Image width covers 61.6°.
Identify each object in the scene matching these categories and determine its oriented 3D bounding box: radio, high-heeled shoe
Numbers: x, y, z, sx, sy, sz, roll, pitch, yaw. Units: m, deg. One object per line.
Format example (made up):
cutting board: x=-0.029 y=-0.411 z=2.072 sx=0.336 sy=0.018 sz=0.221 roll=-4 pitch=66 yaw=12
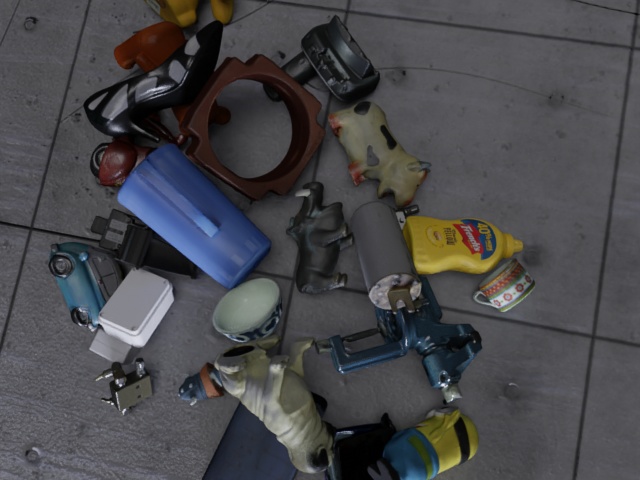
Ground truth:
radio: x=-0.093 y=0.339 z=0.865 sx=0.131 sy=0.073 sz=0.229 roll=25 pitch=84 yaw=9
high-heeled shoe: x=-0.268 y=-0.267 z=0.865 sx=0.145 sy=0.086 sz=0.248 roll=30 pitch=87 yaw=8

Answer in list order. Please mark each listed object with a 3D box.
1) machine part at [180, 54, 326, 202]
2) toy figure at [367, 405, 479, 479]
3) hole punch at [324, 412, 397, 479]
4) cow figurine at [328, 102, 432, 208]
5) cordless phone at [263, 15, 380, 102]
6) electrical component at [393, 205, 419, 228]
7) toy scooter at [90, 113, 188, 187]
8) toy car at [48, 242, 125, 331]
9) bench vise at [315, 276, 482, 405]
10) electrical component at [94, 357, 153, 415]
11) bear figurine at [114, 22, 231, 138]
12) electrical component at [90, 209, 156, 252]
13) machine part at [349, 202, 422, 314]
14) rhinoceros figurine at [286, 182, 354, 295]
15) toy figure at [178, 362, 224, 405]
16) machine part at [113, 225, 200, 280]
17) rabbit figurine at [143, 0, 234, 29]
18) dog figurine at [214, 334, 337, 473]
machine part: x=-0.110 y=-0.183 z=0.886 sx=0.201 sy=0.087 sz=0.201 roll=34 pitch=84 yaw=-26
toy figure: x=0.161 y=0.319 z=0.814 sx=0.180 sy=0.082 sz=0.089 roll=-23 pitch=94 yaw=-32
hole punch: x=0.063 y=0.353 z=0.849 sx=0.116 sy=0.092 sz=0.142 roll=-4 pitch=78 yaw=-26
cow figurine: x=0.105 y=-0.144 z=0.906 sx=0.127 sy=0.085 sz=0.195 roll=-25 pitch=80 yaw=8
cordless phone: x=-0.003 y=-0.284 z=0.946 sx=0.184 sy=0.088 sz=0.146 roll=-35 pitch=81 yaw=12
electrical component: x=0.129 y=-0.023 z=0.915 sx=0.094 sy=0.021 sz=0.063 roll=-18 pitch=81 yaw=4
toy scooter: x=-0.314 y=-0.165 z=0.955 sx=0.135 sy=0.075 sz=0.184 roll=23 pitch=81 yaw=7
toy car: x=-0.388 y=0.068 z=0.918 sx=0.103 sy=0.109 sz=0.161 roll=-24 pitch=89 yaw=-15
bench vise: x=0.115 y=0.160 z=0.833 sx=0.241 sy=0.129 sz=0.223 roll=-12 pitch=73 yaw=-14
electrical component: x=-0.325 y=0.243 z=0.895 sx=0.078 sy=0.102 sz=0.045 roll=-30 pitch=47 yaw=-32
bear figurine: x=-0.255 y=-0.278 z=0.956 sx=0.120 sy=0.132 sz=0.195 roll=-38 pitch=113 yaw=-32
electrical component: x=-0.356 y=-0.016 z=0.951 sx=0.119 sy=0.047 sz=0.075 roll=22 pitch=85 yaw=6
machine part: x=0.096 y=0.019 z=0.820 sx=0.079 sy=0.079 sz=0.243 roll=-15 pitch=42 yaw=4
rhinoceros figurine: x=-0.002 y=-0.003 z=0.905 sx=0.112 sy=0.073 sz=0.190 roll=0 pitch=84 yaw=17
toy figure: x=-0.162 y=0.225 z=0.894 sx=0.154 sy=0.064 sz=0.057 roll=-30 pitch=118 yaw=6
machine part: x=-0.268 y=0.026 z=0.907 sx=0.139 sy=0.039 sz=0.084 roll=25 pitch=52 yaw=-22
rabbit figurine: x=-0.223 y=-0.472 z=0.969 sx=0.162 sy=0.122 sz=0.173 roll=39 pitch=69 yaw=7
dog figurine: x=-0.070 y=0.250 z=0.799 sx=0.172 sy=0.121 sz=0.190 roll=-3 pitch=100 yaw=40
